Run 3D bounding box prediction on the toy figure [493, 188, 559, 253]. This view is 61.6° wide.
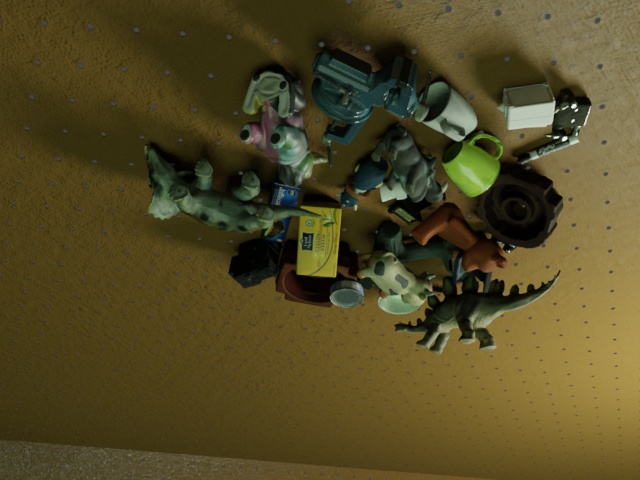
[{"bbox_3d":[0.463,-0.052,1.211,0.082,0.089,0.180,34,138,13],"label":"toy figure"}]

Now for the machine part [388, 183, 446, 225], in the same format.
[{"bbox_3d":[0.228,-0.084,1.234,0.084,0.039,0.139,33,135,-19],"label":"machine part"}]

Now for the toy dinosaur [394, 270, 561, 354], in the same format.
[{"bbox_3d":[0.396,0.185,1.405,0.472,0.198,0.105,-16,146,38],"label":"toy dinosaur"}]

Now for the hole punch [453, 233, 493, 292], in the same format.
[{"bbox_3d":[0.383,0.052,1.324,0.092,0.116,0.142,10,139,20],"label":"hole punch"}]

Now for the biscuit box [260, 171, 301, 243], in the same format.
[{"bbox_3d":[-0.092,-0.079,1.252,0.063,0.059,0.202,12,139,-7],"label":"biscuit box"}]

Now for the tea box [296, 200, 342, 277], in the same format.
[{"bbox_3d":[-0.003,-0.004,1.266,0.098,0.068,0.169,3,107,0],"label":"tea box"}]

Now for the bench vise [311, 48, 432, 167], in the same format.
[{"bbox_3d":[0.074,-0.246,0.989,0.224,0.129,0.240,13,149,-16],"label":"bench vise"}]

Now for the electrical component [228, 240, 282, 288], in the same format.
[{"bbox_3d":[-0.170,0.058,1.383,0.134,0.115,0.058,-19,133,23],"label":"electrical component"}]

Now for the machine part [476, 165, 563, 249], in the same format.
[{"bbox_3d":[0.417,-0.069,1.127,0.180,0.056,0.179,28,137,30],"label":"machine part"}]

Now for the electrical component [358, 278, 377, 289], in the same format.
[{"bbox_3d":[0.128,0.109,1.486,0.094,0.021,0.063,13,139,-9],"label":"electrical component"}]

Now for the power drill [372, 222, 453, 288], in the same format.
[{"bbox_3d":[0.233,0.045,1.365,0.207,0.086,0.231,3,138,14],"label":"power drill"}]

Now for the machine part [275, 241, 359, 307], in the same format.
[{"bbox_3d":[-0.010,0.085,1.423,0.201,0.087,0.201,11,138,-8],"label":"machine part"}]

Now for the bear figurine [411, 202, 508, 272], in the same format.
[{"bbox_3d":[0.315,0.014,1.206,0.132,0.120,0.196,-40,85,8],"label":"bear figurine"}]

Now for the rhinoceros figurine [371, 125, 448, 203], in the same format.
[{"bbox_3d":[0.190,-0.148,1.114,0.190,0.112,0.073,51,156,-24],"label":"rhinoceros figurine"}]

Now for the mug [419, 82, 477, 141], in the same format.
[{"bbox_3d":[0.249,-0.231,1.008,0.107,0.110,0.081,17,135,-36],"label":"mug"}]

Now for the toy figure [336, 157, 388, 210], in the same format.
[{"bbox_3d":[0.094,-0.123,1.183,0.058,0.064,0.154,-17,160,-37],"label":"toy figure"}]

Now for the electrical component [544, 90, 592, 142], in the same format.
[{"bbox_3d":[0.472,-0.233,1.023,0.078,0.045,0.102,4,141,4],"label":"electrical component"}]

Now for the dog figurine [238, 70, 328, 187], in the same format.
[{"bbox_3d":[-0.059,-0.210,1.064,0.109,0.191,0.219,7,174,25],"label":"dog figurine"}]

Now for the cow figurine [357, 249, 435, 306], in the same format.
[{"bbox_3d":[0.194,0.094,1.310,0.127,0.085,0.194,-22,127,38],"label":"cow figurine"}]

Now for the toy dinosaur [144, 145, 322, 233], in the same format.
[{"bbox_3d":[-0.214,-0.075,1.183,0.405,0.131,0.192,22,160,-11],"label":"toy dinosaur"}]
